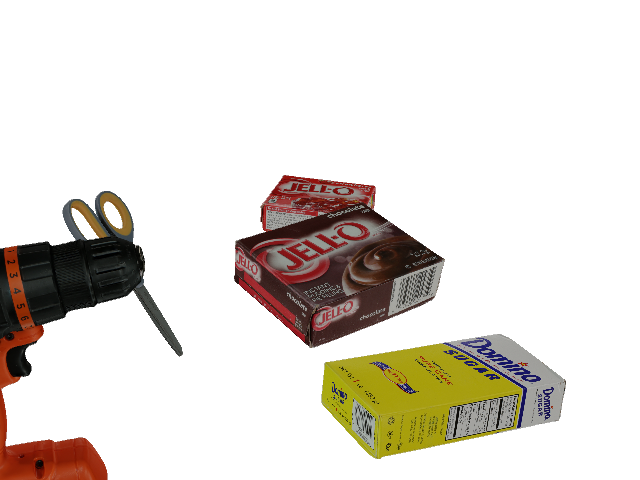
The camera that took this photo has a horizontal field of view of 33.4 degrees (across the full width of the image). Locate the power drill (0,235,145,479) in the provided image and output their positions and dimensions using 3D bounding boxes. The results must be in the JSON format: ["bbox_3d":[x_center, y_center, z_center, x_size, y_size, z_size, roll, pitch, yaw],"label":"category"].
[{"bbox_3d":[-0.193,0.091,0.695,0.184,0.188,0.057,-11,26,-8],"label":"power drill"}]

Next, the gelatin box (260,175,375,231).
[{"bbox_3d":[-0.001,-0.030,0.950,0.089,0.030,0.073,8,25,11],"label":"gelatin box"}]

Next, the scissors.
[{"bbox_3d":[-0.200,0.026,1.160,0.016,0.201,0.096,-28,21,33],"label":"scissors"}]

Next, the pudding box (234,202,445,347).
[{"bbox_3d":[0.012,0.020,0.717,0.113,0.039,0.090,-16,38,-35],"label":"pudding box"}]

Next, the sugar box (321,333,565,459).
[{"bbox_3d":[0.100,0.122,0.864,0.176,0.048,0.093,-9,26,-25],"label":"sugar box"}]
